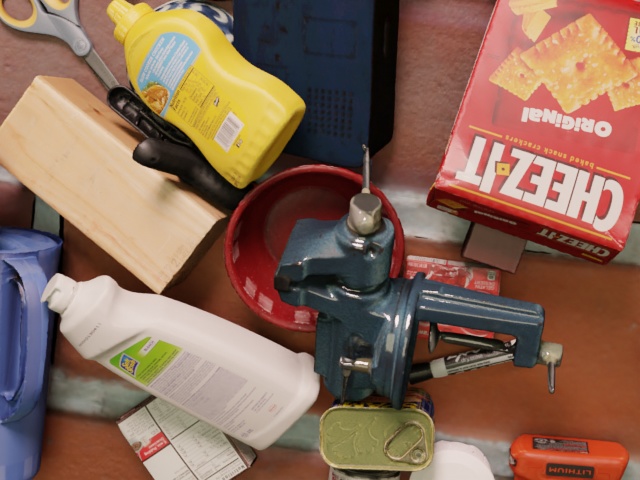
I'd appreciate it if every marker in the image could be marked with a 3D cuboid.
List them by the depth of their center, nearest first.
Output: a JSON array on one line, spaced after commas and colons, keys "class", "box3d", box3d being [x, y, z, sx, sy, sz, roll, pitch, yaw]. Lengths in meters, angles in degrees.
[{"class": "marker", "box3d": [0.135, 0.113, 0.993, 0.121, 0.020, 0.020, -15, 94, 10]}]

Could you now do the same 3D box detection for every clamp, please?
[{"class": "clamp", "box3d": [-0.114, -0.067, 0.951, 0.171, 0.120, 0.039, 32, 111, -28]}]

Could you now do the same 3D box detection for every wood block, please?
[{"class": "wood block", "box3d": [-0.190, -0.053, 0.988, 0.206, 0.090, 0.090, 39, 100, 3]}]

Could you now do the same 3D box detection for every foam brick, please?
[{"class": "foam brick", "box3d": [0.163, -0.015, 0.957, 0.051, 0.053, 0.078, 19, 98, 6]}]

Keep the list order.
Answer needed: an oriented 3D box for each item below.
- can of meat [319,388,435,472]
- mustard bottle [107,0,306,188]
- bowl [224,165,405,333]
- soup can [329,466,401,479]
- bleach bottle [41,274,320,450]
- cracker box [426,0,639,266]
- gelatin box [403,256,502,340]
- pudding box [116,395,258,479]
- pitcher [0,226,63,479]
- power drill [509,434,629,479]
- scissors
[{"class": "can of meat", "box3d": [0.056, 0.171, 0.978, 0.102, 0.084, 0.057, 0, 96, 8]}, {"class": "mustard bottle", "box3d": [-0.108, -0.139, 0.908, 0.191, 0.058, 0.096, 42, 128, 7]}, {"class": "bowl", "box3d": [-0.006, 0.001, 0.970, 0.162, 0.055, 0.162, -1, 111, -3]}, {"class": "soup can", "box3d": [0.037, 0.258, 1.000, 0.068, 0.068, 0.102, 7, 97, 8]}, {"class": "bleach bottle", "box3d": [-0.127, 0.096, 0.952, 0.250, 0.068, 0.103, 32, 116, -23]}, {"class": "cracker box", "box3d": [0.202, -0.108, 0.901, 0.164, 0.072, 0.213, 19, 79, 6]}, {"class": "gelatin box", "box3d": [0.119, 0.056, 0.983, 0.089, 0.030, 0.073, 7, 97, 8]}, {"class": "pudding box", "box3d": [-0.129, 0.194, 1.033, 0.090, 0.039, 0.113, -35, 92, 10]}, {"class": "pitcher", "box3d": [-0.309, 0.112, 1.001, 0.145, 0.149, 0.243, 5, 100, 2]}, {"class": "power drill", "box3d": [0.236, 0.279, 0.976, 0.184, 0.057, 0.188, 4, 97, 8]}, {"class": "scissors", "box3d": [-0.246, -0.184, 1.019, 0.096, 0.016, 0.202, -21, 93, 12]}]
